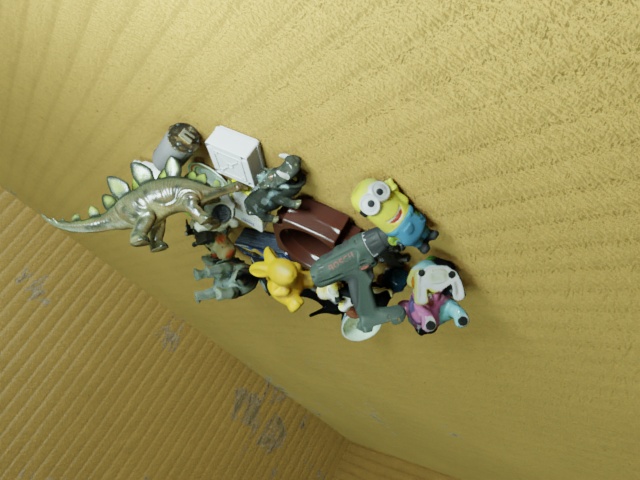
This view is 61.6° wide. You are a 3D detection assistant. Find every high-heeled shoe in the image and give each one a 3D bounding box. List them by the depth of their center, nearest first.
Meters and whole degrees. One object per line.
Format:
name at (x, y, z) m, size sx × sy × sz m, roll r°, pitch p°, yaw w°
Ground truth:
high-heeled shoe at (-0.020, 0.128, 1.592) m, size 0.249 × 0.145 × 0.086 m, roll 53°, pitch 152°, yaw 27°

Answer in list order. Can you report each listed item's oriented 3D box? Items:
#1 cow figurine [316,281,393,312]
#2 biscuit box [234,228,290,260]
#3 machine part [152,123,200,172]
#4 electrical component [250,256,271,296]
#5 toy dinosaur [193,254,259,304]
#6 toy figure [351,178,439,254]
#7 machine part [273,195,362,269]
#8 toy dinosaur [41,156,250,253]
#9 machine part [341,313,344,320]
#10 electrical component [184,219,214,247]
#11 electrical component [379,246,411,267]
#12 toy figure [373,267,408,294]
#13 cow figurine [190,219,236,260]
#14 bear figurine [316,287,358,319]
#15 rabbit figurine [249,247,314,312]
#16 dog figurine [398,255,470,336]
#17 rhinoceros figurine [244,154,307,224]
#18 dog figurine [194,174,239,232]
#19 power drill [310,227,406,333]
cow figurine at (0.080, 0.123, 1.244) m, size 0.167 × 0.068 × 0.098 m, roll 13°, pitch 153°, yaw -10°
biscuit box at (-0.141, 0.019, 1.492) m, size 0.203 × 0.063 × 0.059 m, roll 11°, pitch 150°, yaw 38°
machine part at (-0.344, -0.214, 1.273) m, size 0.079 × 0.079 × 0.243 m, roll 39°, pitch 156°, yaw -16°
electrical component at (-0.156, 0.095, 1.587) m, size 0.115 × 0.058 × 0.134 m, roll 56°, pitch 164°, yaw 37°
toy dinosaur at (-0.248, 0.111, 1.556) m, size 0.405 × 0.192 × 0.131 m, roll 1°, pitch 104°, yaw 57°
toy figure at (0.138, -0.044, 1.028) m, size 0.180 × 0.082 × 0.089 m, roll 36°, pitch 156°, yaw -16°
machine part at (-0.003, -0.004, 1.261) m, size 0.202 × 0.087 × 0.200 m, roll 23°, pitch 155°, yaw 16°
toy dinosaur at (-0.392, -0.074, 1.220) m, size 0.105 × 0.472 × 0.198 m, roll 91°, pitch 161°, yaw -71°
machine part at (0.086, 0.224, 1.645) m, size 0.084 × 0.039 × 0.138 m, roll 17°, pitch 153°, yaw 39°
electrical component at (-0.332, -0.026, 1.475) m, size 0.102 × 0.078 × 0.045 m, roll -14°, pitch 171°, yaw 43°
electrical component at (0.159, 0.034, 1.218) m, size 0.063 × 0.021 × 0.094 m, roll 44°, pitch 154°, yaw -25°
toy figure at (0.169, 0.105, 1.299) m, size 0.058 × 0.064 × 0.154 m, roll -4°, pitch 166°, yaw -14°
cow figurine at (-0.311, -0.012, 1.569) m, size 0.195 × 0.085 × 0.127 m, roll 42°, pitch 160°, yaw 31°
bear figurine at (0.041, 0.128, 1.414) m, size 0.196 × 0.132 × 0.120 m, roll -11°, pitch 122°, yaw 49°
rabbit figurine at (-0.091, 0.086, 1.365) m, size 0.162 × 0.122 × 0.173 m, roll 38°, pitch 169°, yaw 11°
dog figurine at (0.237, 0.127, 1.204) m, size 0.219 × 0.108 × 0.191 m, roll -175°, pitch 73°, yaw -82°
rhinoceros figurine at (-0.093, -0.112, 1.147) m, size 0.112 × 0.073 × 0.190 m, roll 27°, pitch 139°, yaw -23°
dog figurine at (-0.288, -0.087, 1.375) m, size 0.172 × 0.121 × 0.190 m, roll 48°, pitch 173°, yaw -10°
power drill at (0.110, 0.084, 1.133) m, size 0.232 × 0.086 × 0.207 m, roll -22°, pitch 111°, yaw 16°
